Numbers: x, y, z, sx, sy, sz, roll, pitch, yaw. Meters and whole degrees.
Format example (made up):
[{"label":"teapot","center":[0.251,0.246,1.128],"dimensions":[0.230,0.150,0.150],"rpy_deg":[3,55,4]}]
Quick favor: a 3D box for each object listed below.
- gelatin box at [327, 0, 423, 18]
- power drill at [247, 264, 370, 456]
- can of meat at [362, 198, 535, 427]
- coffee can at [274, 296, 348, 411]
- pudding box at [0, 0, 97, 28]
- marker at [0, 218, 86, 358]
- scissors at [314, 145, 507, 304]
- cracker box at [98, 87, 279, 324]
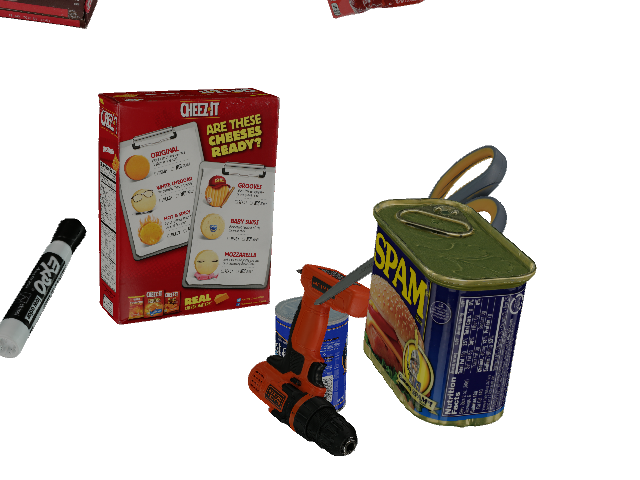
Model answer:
[{"label":"gelatin box","center":[0.031,-0.188,0.696],"dimensions":[0.030,0.073,0.089],"rpy_deg":[-35,24,-33]},{"label":"power drill","center":[0.002,0.135,1.237],"dimensions":[0.057,0.188,0.185],"rpy_deg":[15,11,-45]},{"label":"can of meat","center":[0.061,0.035,0.548],"dimensions":[0.057,0.084,0.102],"rpy_deg":[-3,24,-18]},{"label":"coffee can","center":[-0.013,0.160,1.482],"dimensions":[0.103,0.140,0.103],"rpy_deg":[1,17,-1]},{"label":"pudding box","center":[-0.232,-0.224,0.904],"dimensions":[0.090,0.039,0.113],"rpy_deg":[8,36,-5]},{"label":"marker","center":[-0.174,0.025,0.670],"dimensions":[0.020,0.020,0.121],"rpy_deg":[0,38,12]},{"label":"scissors","center":[0.070,0.011,0.809],"dimensions":[0.016,0.202,0.096],"rpy_deg":[31,24,-31]},{"label":"cracker box","center":[-0.130,-0.037,1.036],"dimensions":[0.163,0.214,0.072],"rpy_deg":[-6,19,-29]}]
